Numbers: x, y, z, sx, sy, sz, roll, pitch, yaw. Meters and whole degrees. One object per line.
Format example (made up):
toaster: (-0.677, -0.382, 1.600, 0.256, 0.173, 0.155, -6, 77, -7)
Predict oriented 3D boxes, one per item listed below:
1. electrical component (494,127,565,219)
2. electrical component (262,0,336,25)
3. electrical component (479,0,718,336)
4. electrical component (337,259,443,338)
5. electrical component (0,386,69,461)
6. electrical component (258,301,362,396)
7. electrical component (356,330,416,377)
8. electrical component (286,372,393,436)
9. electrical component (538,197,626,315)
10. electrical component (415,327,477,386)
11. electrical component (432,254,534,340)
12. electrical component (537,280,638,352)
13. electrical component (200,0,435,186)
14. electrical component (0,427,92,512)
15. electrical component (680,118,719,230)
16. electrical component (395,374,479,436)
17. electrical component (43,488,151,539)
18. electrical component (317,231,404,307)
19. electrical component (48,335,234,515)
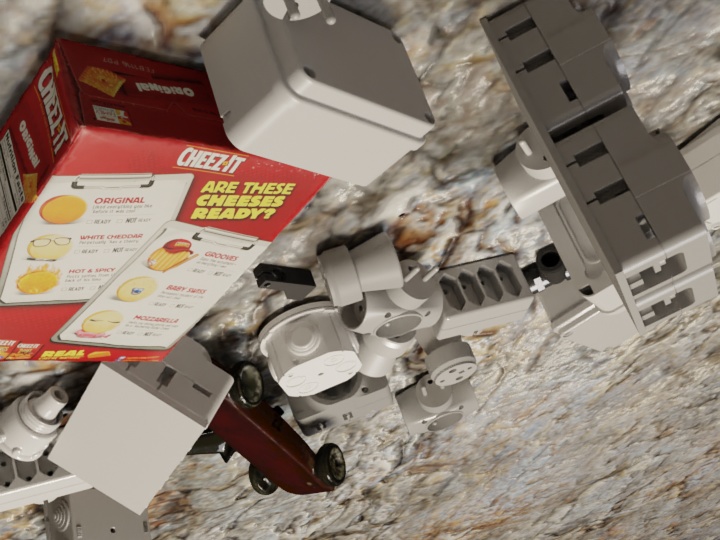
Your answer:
electrical component: (0.134, -0.080, 0.766, 0.077, 0.044, 0.079, -29, 151, 13)
electrical component: (-0.033, -0.143, 0.502, 0.066, 0.076, 0.047, -1, 146, -33)
electrical component: (0.147, -0.068, 0.644, 0.060, 0.186, 0.105, -27, 152, 10)
electrical component: (0.034, 0.018, 0.864, 0.077, 0.044, 0.079, 0, 150, -35)
electrical component: (-0.253, 0.115, 0.838, 0.062, 0.048, 0.048, -42, 147, 21)
electrical component: (-0.040, 0.065, 0.891, 0.080, 0.051, 0.080, -17, 152, -9)
electrical component: (0.019, 0.060, 0.932, 0.045, 0.045, 0.055, -4, 147, -30)
electrical component: (-0.021, 0.107, 0.979, 0.089, 0.050, 0.055, -21, 152, -2)
electrical component: (0.190, -0.031, 0.818, 0.078, 0.113, 0.057, -33, 147, 21)
electrical component: (0.078, 0.072, 0.981, 0.045, 0.055, 0.045, -17, 152, -9)
electrical component: (0.096, 0.033, 0.935, 0.083, 0.047, 0.075, -13, 151, -17)
electrical component: (0.238, 0.021, 1.005, 0.109, 0.056, 0.109, -36, 149, 25)
electrical component: (-0.021, -0.100, 0.586, 0.057, 0.078, 0.113, -37, 149, 32)
electrical component: (-0.276, 0.177, 0.926, 0.083, 0.047, 0.075, -12, 151, -17)
electrical component: (0.289, -0.077, 0.870, 0.062, 0.061, 0.096, 7, 148, -43)
electrical component: (0.077, 0.130, 1.094, 0.077, 0.044, 0.079, -21, 152, -1)
electrical component: (-0.248, 0.253, 1.026, 0.100, 0.099, 0.048, 8, 153, -44)
electrical component: (0.000, 0.000, 0.811, 0.055, 0.045, 0.045, -18, 152, -6)
electrical component: (-0.171, 0.113, 0.838, 0.089, 0.061, 0.150, 33, 133, -6)
